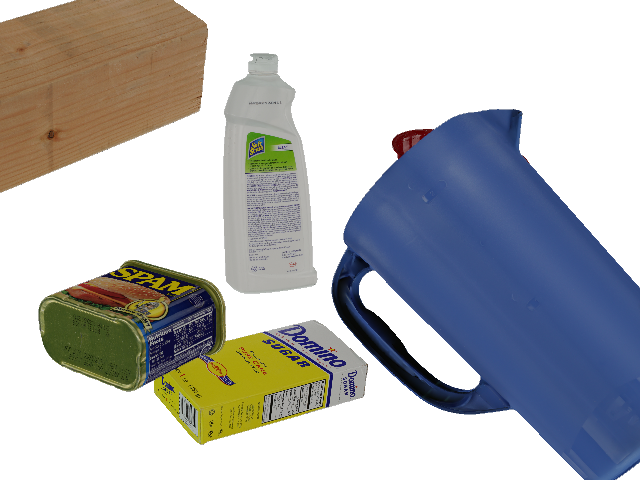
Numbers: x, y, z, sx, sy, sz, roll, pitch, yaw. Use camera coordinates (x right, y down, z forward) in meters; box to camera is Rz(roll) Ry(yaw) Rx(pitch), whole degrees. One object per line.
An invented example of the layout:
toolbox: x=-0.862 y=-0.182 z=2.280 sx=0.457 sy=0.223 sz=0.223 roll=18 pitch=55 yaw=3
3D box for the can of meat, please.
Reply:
can of meat: x=-0.131 y=0.058 z=0.738 sx=0.102 sy=0.057 sz=0.083 roll=14 pitch=22 yaw=32

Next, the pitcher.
pitcher: x=0.131 y=0.046 z=0.715 sx=0.144 sy=0.243 sz=0.149 roll=-32 pitch=-18 yaw=-32

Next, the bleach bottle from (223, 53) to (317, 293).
bleach bottle: x=-0.054 y=-0.073 z=1.143 sx=0.102 sy=0.251 sz=0.068 roll=-6 pitch=17 yaw=-25

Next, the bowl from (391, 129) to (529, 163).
bowl: x=0.157 y=-0.076 z=1.229 sx=0.162 sy=0.055 sz=0.162 roll=8 pitch=25 yaw=-4

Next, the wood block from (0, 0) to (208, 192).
wood block: x=-0.198 y=-0.127 z=0.856 sx=0.090 sy=0.091 sz=0.205 roll=37 pitch=46 yaw=27

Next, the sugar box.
sugar box: x=-0.054 y=0.126 z=0.981 sx=0.175 sy=0.048 sz=0.093 roll=-14 pitch=33 yaw=-31
